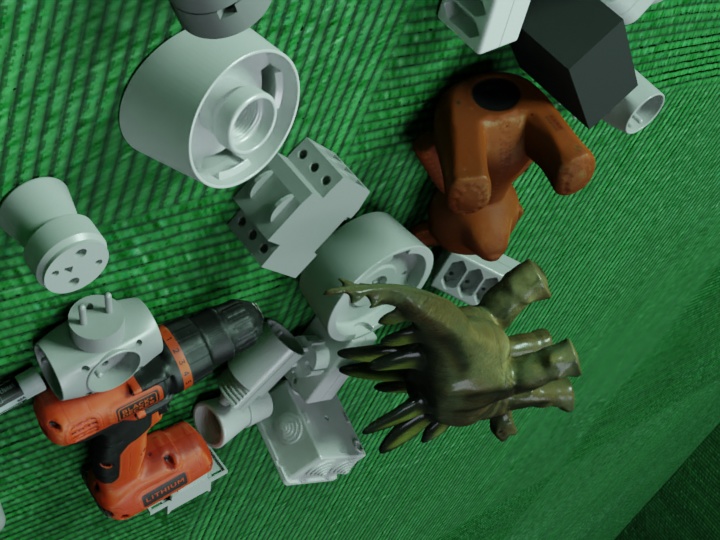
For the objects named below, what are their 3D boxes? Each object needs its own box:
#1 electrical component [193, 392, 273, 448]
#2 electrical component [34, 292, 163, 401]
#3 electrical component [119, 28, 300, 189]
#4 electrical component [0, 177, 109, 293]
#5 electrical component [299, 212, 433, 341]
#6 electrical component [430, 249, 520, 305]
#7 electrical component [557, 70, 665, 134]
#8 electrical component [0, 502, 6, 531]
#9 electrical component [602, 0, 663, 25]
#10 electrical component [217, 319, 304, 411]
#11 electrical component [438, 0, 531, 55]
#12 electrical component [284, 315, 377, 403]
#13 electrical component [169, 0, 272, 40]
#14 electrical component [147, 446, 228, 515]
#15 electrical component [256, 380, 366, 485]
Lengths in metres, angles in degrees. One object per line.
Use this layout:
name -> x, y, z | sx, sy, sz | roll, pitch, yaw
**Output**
electrical component -> -0.111, 0.126, 0.962 | 0.065, 0.044, 0.044 | -23, 149, -42
electrical component -> -0.179, 0.044, 0.734 | 0.077, 0.044, 0.079 | -27, 151, -27
electrical component -> -0.086, -0.099, 0.642 | 0.099, 0.064, 0.099 | -39, 148, -30
electrical component -> -0.177, -0.020, 0.624 | 0.045, 0.055, 0.045 | -32, 153, -18
electrical component -> 0.000, 0.000, 0.889 | 0.108, 0.060, 0.108 | -32, 153, -18
electrical component -> 0.118, -0.004, 1.041 | 0.047, 0.083, 0.075 | -60, -174, 34
electrical component -> 0.203, -0.149, 0.913 | 0.079, 0.077, 0.044 | -27, 151, -24
electrical component -> -0.299, 0.173, 0.741 | 0.054, 0.059, 0.095 | -36, 161, 35
electrical component -> 0.211, -0.237, 0.814 | 0.095, 0.053, 0.059 | -48, 153, 14
electrical component -> -0.091, 0.085, 0.920 | 0.081, 0.043, 0.043 | -46, 154, 9
electrical component -> 0.103, -0.201, 0.730 | 0.076, 0.047, 0.083 | -26, 150, -29
electrical component -> -0.041, 0.076, 0.968 | 0.076, 0.047, 0.083 | -2, 135, -52
electrical component -> -0.077, -0.155, 0.552 | 0.055, 0.055, 0.047 | -38, 150, -6
electrical component -> -0.164, 0.178, 0.969 | 0.081, 0.042, 0.063 | -26, 149, -30
electrical component -> -0.048, 0.152, 1.021 | 0.048, 0.099, 0.100 | -36, 157, 21
